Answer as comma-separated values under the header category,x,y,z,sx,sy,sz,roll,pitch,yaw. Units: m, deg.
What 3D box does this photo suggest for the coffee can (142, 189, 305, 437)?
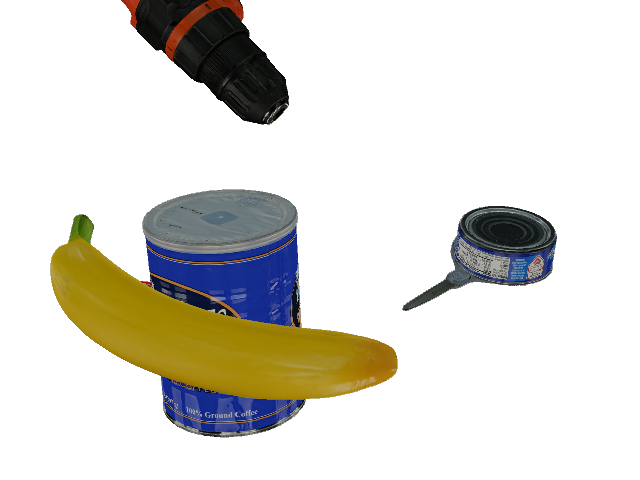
category,x,y,z,sx,sy,sz,roll,pitch,yaw
coffee can,-0.064,0.047,0.730,0.103,0.140,0.103,-2,22,1

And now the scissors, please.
category,x,y,z,sx,sy,sz,roll,pitch,yaw
scissors,0.147,0.032,1.222,0.201,0.016,0.096,-11,40,-33

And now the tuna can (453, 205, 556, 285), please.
category,x,y,z,sx,sy,sz,roll,pitch,yaw
tuna can,0.160,0.003,0.923,0.086,0.034,0.086,2,29,-1

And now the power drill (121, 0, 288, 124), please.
category,x,y,z,sx,sy,sz,roll,pitch,yaw
power drill,-0.044,-0.181,0.737,0.187,0.184,0.057,-37,-10,-34

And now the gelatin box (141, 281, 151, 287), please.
category,x,y,z,sx,sy,sz,roll,pitch,yaw
gelatin box,-0.143,0.062,0.949,0.089,0.030,0.073,5,19,12

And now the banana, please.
category,x,y,z,sx,sy,sz,roll,pitch,yaw
banana,-0.062,0.039,0.521,0.198,0.069,0.037,23,-35,19
